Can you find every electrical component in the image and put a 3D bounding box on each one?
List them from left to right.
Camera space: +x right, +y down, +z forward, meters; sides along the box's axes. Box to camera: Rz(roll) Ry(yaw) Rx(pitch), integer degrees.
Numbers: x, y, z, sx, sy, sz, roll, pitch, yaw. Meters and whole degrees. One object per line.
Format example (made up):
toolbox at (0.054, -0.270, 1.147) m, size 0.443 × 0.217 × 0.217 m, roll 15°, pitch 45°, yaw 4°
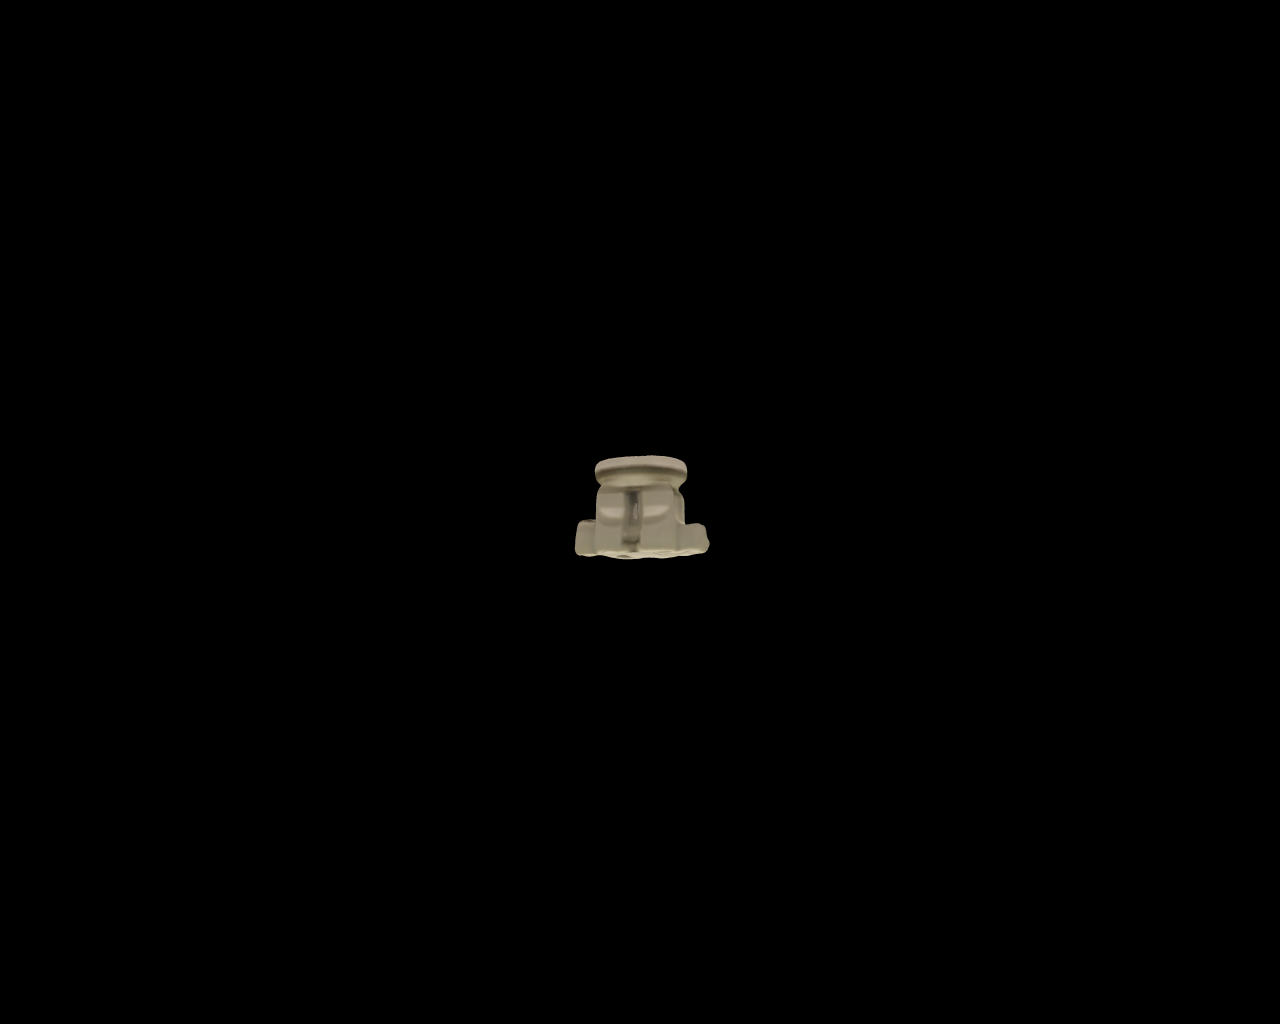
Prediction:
electrical component at (0.001, -0.003, 0.650) m, size 0.078 × 0.057 × 0.058 m, roll -2°, pitch -7°, yaw 14°
